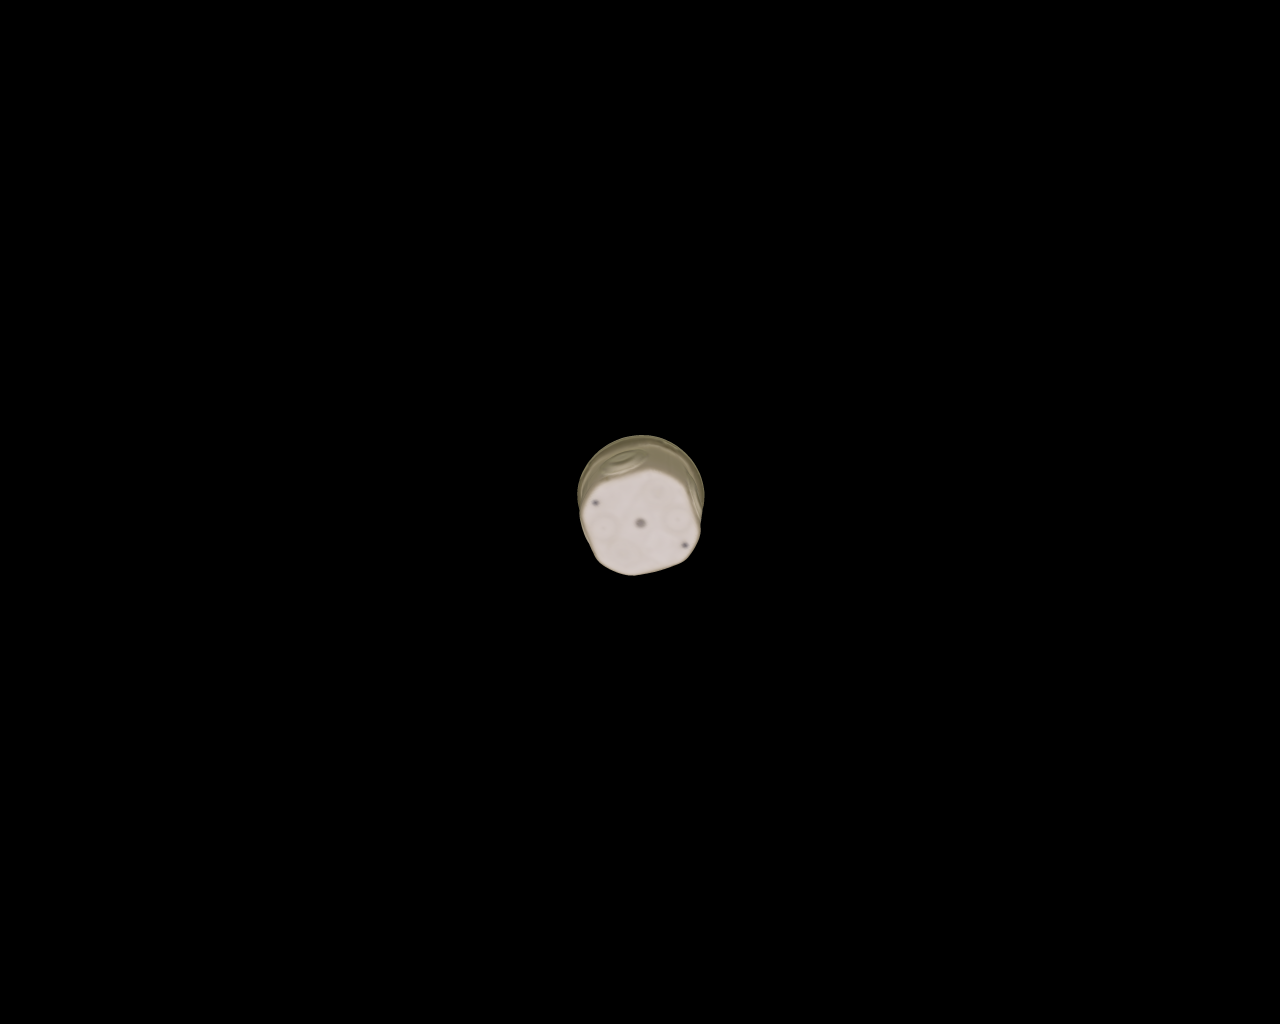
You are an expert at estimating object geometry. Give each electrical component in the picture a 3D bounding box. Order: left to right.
[{"bbox_3d":[0.001,-0.003,0.650,0.080,0.080,0.051,0,23,0],"label":"electrical component"}]
